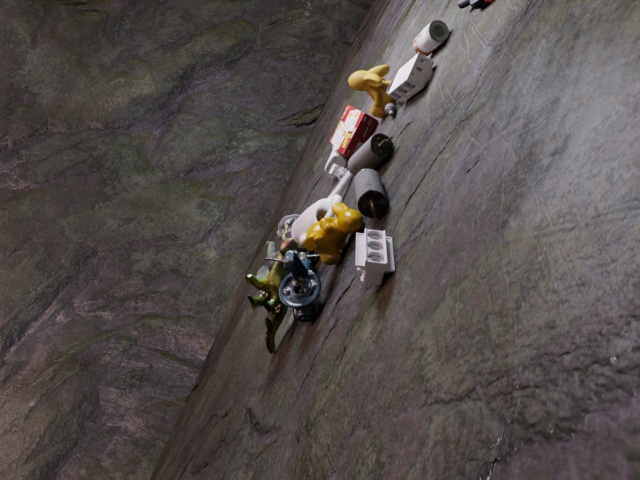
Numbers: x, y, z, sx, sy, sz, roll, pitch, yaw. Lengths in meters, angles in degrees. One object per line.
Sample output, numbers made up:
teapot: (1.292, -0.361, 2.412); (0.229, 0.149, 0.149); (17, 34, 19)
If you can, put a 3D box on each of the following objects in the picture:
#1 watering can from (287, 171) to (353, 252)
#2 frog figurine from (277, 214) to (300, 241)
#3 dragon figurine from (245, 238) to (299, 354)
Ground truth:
watering can: (0.005, -0.087, 1.731); (0.221, 0.103, 0.356); (-37, 17, 42)
frog figurine: (-0.108, -0.041, 2.103); (0.138, 0.123, 0.159); (-32, -1, -7)
dragon figurine: (-0.104, 0.158, 1.617); (0.246, 0.123, 0.400); (-37, -39, -33)
